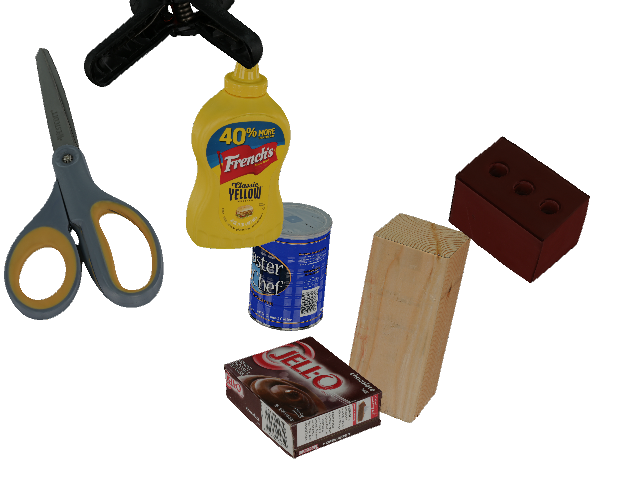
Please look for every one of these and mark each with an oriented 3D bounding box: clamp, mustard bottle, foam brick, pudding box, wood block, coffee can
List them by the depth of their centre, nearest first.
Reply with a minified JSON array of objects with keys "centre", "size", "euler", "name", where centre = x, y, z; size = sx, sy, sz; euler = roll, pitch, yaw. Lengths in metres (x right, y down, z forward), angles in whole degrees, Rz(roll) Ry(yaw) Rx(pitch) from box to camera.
[{"centre":[0.134,-0.021,0.728],"size":[0.078,0.051,0.053],"euler":[39,61,24],"name":"foam brick"},{"centre":[-0.091,-0.164,0.766],"size":[0.120,0.039,0.171],"euler":[4,43,6],"name":"clamp"},{"centre":[-0.016,0.129,0.896],"size":[0.089,0.039,0.114],"euler":[-17,31,-29],"name":"pudding box"},{"centre":[-0.078,-0.087,1.039],"size":[0.096,0.192,0.058],"euler":[-4,29,-21],"name":"mustard bottle"},{"centre":[0.097,0.087,1.211],"size":[0.090,0.206,0.090],"euler":[18,23,19],"name":"wood block"},{"centre":[-0.041,0.034,1.410],"size":[0.103,0.140,0.103],"euler":[4,25,-2],"name":"coffee can"}]

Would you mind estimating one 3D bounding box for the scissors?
[{"centre":[-0.162,-0.031,0.626],"size":[0.096,0.202,0.016],"euler":[-29,-29,-16],"name":"scissors"}]
